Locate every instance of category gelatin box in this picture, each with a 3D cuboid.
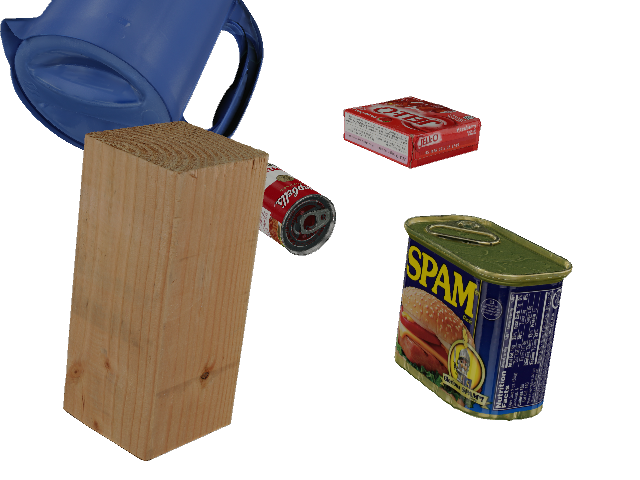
[{"bbox_3d":[0.073,-0.090,0.864,0.073,0.030,0.089,-16,27,-32],"label":"gelatin box"}]

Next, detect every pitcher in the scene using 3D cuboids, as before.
[{"bbox_3d":[-0.125,-0.186,0.852,0.145,0.242,0.149,5,-36,26],"label":"pitcher"}]

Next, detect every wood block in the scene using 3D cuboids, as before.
[{"bbox_3d":[-0.108,0.032,0.735,0.090,0.206,0.090,23,24,33],"label":"wood block"}]

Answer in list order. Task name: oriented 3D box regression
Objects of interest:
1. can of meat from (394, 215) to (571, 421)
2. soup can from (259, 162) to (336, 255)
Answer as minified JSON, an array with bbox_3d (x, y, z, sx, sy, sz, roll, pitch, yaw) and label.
[{"bbox_3d":[0.084,0.040,0.584,0.057,0.084,0.102,-4,20,-26],"label":"can of meat"},{"bbox_3d":[-0.040,-0.035,1.126,0.068,0.068,0.102,0,23,-39],"label":"soup can"}]
